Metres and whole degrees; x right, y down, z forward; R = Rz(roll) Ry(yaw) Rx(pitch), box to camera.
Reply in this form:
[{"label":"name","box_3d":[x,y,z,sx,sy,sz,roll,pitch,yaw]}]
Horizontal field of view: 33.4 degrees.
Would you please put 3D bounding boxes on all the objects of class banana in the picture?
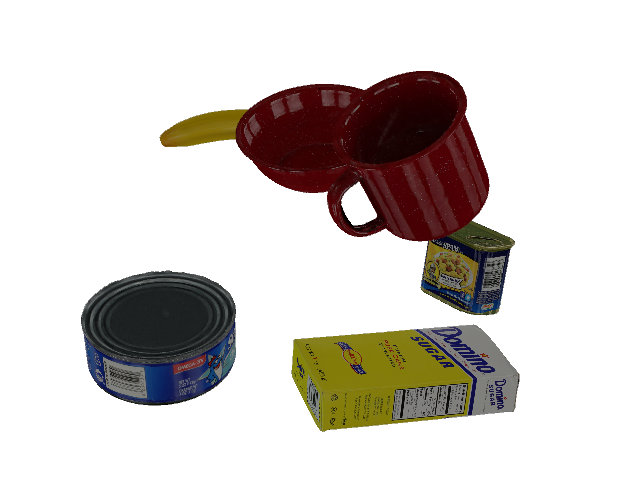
[{"label":"banana","box_3d":[-0.095,-0.133,1.299,0.198,0.037,0.069,7,40,15]}]

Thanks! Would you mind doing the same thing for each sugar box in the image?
[{"label":"sugar box","box_3d":[0.071,0.115,0.920,0.176,0.048,0.093,-6,26,-15]}]

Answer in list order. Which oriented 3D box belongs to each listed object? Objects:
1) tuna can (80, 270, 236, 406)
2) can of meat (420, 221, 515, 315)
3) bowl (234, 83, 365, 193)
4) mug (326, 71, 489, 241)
[{"label":"tuna can","box_3d":[-0.090,0.054,0.602,0.086,0.034,0.086,0,32,0]},{"label":"can of meat","box_3d":[0.162,0.028,1.192,0.057,0.084,0.102,-7,23,-37]},{"label":"bowl","box_3d":[-0.005,-0.097,1.100,0.162,0.055,0.162,-4,39,3]},{"label":"mug","box_3d":[0.056,-0.046,0.720,0.117,0.081,0.093,-39,42,-10]}]
